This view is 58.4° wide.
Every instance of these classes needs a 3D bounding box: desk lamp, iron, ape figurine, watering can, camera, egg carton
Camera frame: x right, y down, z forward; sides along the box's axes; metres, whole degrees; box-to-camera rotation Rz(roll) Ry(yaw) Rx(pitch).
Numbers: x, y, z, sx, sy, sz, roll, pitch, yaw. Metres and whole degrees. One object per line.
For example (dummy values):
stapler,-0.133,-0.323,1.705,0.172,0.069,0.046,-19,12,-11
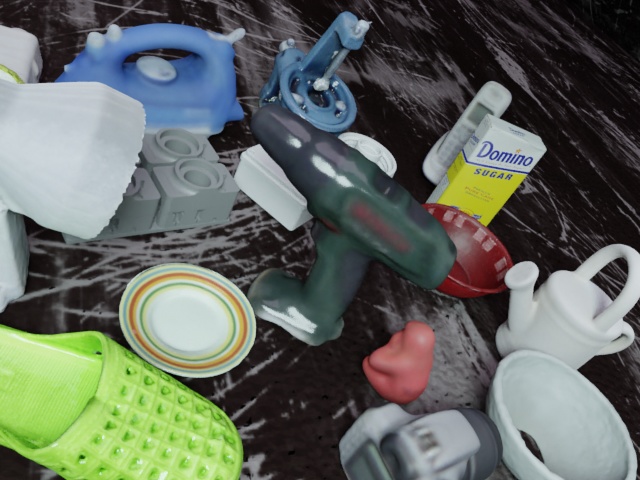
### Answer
desk lamp,-0.256,-0.041,0.441,0.204,0.213,0.117,7,43,-27
iron,-0.212,-0.211,0.716,0.259,0.141,0.118,-11,53,-40
ape figurine,0.088,0.118,0.585,0.078,0.092,0.076,7,43,-26
watering can,0.297,0.083,0.675,0.173,0.194,0.100,8,43,-25
camera,0.111,0.202,0.499,0.137,0.100,0.143,-5,50,-36
egg carton,-0.376,-0.191,0.646,0.107,0.069,0.150,8,43,-25

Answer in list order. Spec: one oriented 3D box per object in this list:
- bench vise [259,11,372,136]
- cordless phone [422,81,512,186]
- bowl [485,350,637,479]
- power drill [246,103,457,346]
bench vise,-0.016,-0.240,0.809,0.122,0.219,0.207,-17,57,-43
cordless phone,0.264,-0.144,0.911,0.147,0.185,0.094,37,39,9
bowl,0.235,0.204,0.598,0.168,0.074,0.167,18,40,-15
power drill,0.005,0.002,0.565,0.229,0.208,0.076,28,38,-2
